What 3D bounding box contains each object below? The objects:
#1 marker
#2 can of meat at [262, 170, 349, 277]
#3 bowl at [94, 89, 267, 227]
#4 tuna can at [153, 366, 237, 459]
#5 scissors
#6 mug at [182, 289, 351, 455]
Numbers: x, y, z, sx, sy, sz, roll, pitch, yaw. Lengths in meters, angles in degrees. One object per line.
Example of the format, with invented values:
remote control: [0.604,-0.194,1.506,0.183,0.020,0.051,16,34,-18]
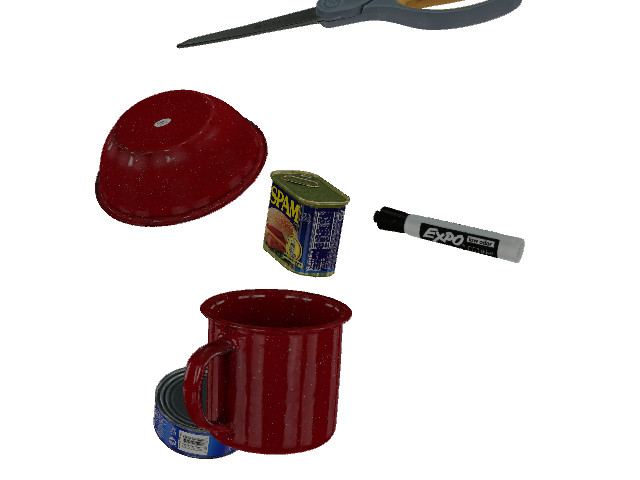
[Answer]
marker: [0.097,-0.006,0.824,0.121,0.020,0.020,15,6,25]
can of meat: [-0.018,-0.018,1.112,0.057,0.084,0.102,-2,22,-28]
bowl: [-0.131,-0.085,0.944,0.162,0.055,0.162,-9,42,8]
tuna can: [-0.099,0.145,0.907,0.086,0.034,0.086,7,31,-4]
scissors: [0.020,-0.148,0.635,0.202,0.016,0.096,0,45,20]
mug: [-0.037,0.082,0.652,0.093,0.081,0.117,12,15,38]
